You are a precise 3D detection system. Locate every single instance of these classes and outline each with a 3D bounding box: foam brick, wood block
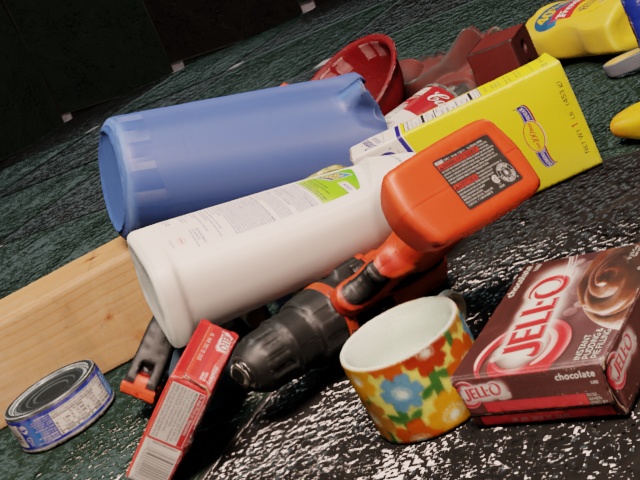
[{"bbox_3d":[0.190,-0.167,1.067,0.051,0.078,0.053,-15,22,33],"label":"foam brick"},{"bbox_3d":[-0.232,0.080,0.970,0.206,0.090,0.091,-28,15,0],"label":"wood block"}]

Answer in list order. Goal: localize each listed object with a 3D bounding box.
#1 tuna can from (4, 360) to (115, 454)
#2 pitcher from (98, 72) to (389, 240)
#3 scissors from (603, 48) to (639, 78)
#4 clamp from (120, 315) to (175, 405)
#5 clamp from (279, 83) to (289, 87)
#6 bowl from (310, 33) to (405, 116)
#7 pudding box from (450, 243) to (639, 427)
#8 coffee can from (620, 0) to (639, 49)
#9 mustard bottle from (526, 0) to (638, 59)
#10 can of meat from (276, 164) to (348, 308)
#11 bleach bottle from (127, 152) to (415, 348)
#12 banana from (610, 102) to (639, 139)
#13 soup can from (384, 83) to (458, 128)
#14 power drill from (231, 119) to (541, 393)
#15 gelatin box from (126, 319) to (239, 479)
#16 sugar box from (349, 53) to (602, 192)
[{"bbox_3d":[-0.213,0.135,0.871,0.086,0.033,0.086,-26,15,8],"label":"tuna can"},{"bbox_3d":[-0.069,-0.063,0.955,0.242,0.149,0.145,-10,13,-21],"label":"pitcher"},{"bbox_3d":[0.314,-0.172,0.961,0.096,0.016,0.201,-30,9,8],"label":"scissors"},{"bbox_3d":[-0.108,0.056,0.840,0.039,0.120,0.171,13,30,5],"label":"clamp"},{"bbox_3d":[-0.098,-0.115,1.194,0.165,0.036,0.209,-17,21,39],"label":"clamp"},{"bbox_3d":[0.036,-0.136,1.118,0.162,0.055,0.162,-35,34,29],"label":"bowl"},{"bbox_3d":[0.133,0.049,0.566,0.090,0.039,0.113,-13,22,41],"label":"pudding box"},{"bbox_3d":[0.291,-0.177,0.821,0.103,0.140,0.103,-25,16,8],"label":"coffee can"},{"bbox_3d":[0.281,-0.230,1.146,0.096,0.058,0.192,-38,18,-18],"label":"mustard bottle"},{"bbox_3d":[-0.006,0.001,0.856,0.102,0.084,0.057,-31,16,-11],"label":"can of meat"},{"bbox_3d":[-0.006,-0.008,0.768,0.250,0.068,0.103,-20,28,-14],"label":"bleach bottle"},{"bbox_3d":[0.270,-0.083,0.755,0.069,0.037,0.198,-27,16,1],"label":"banana"},{"bbox_3d":[0.089,-0.099,1.036,0.102,0.068,0.069,-37,19,-29],"label":"soup can"},{"bbox_3d":[0.039,0.014,0.660,0.184,0.057,0.188,-32,-11,-35],"label":"power drill"},{"bbox_3d":[-0.086,0.106,0.683,0.073,0.030,0.089,-67,3,-65],"label":"gelatin box"},{"bbox_3d":[0.121,-0.067,0.844,0.176,0.093,0.048,-26,16,7],"label":"sugar box"}]
